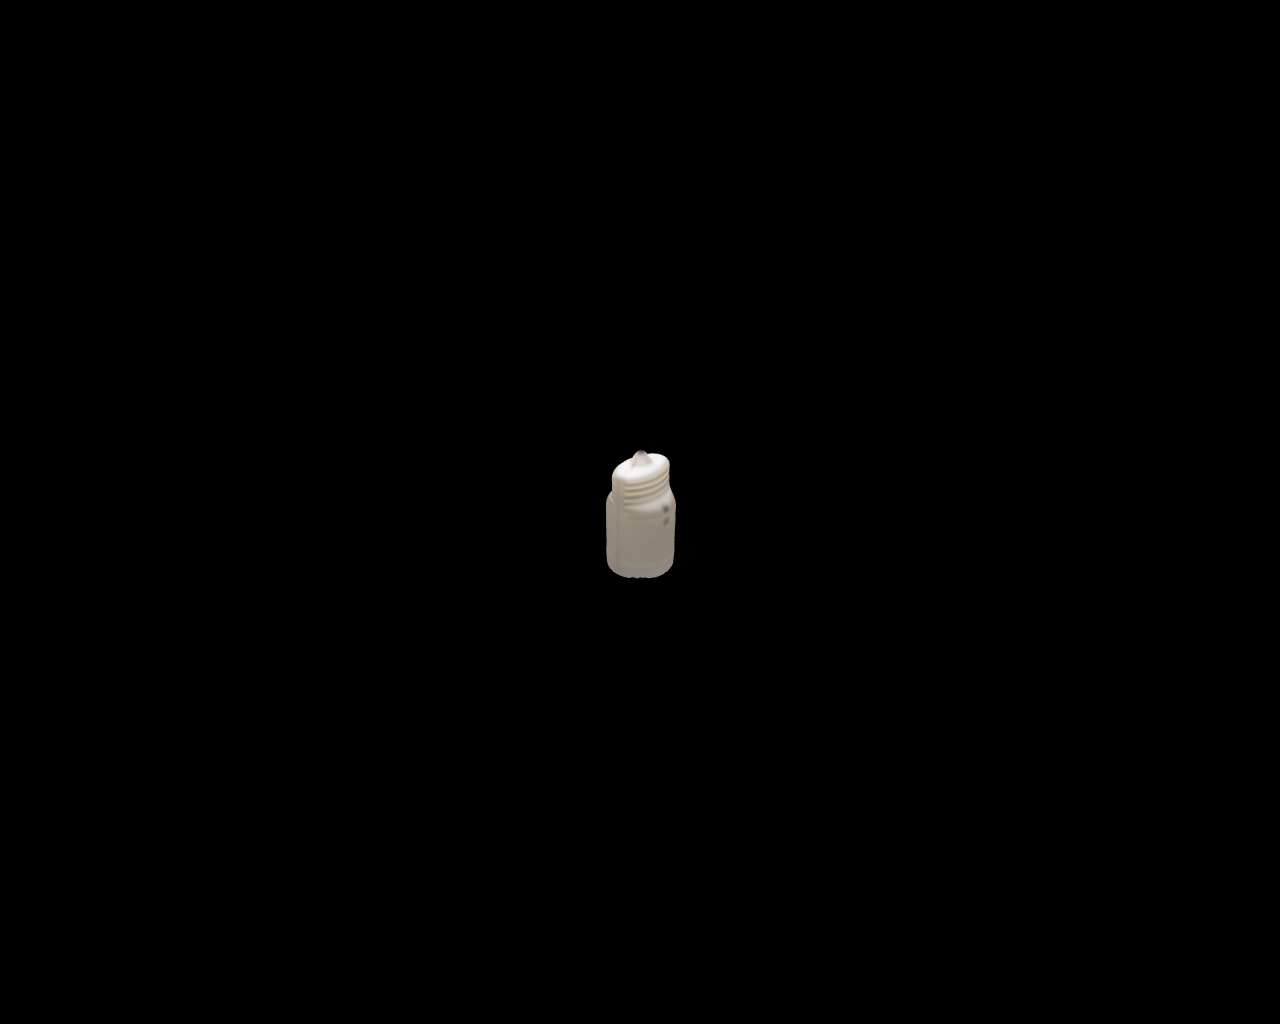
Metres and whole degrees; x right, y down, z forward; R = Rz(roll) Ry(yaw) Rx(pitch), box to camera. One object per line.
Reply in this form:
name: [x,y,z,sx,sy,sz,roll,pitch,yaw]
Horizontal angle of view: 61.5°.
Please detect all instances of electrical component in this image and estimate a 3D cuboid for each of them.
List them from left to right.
electrical component: [0.001,-0.003,0.650,0.043,0.080,0.043,0,30,0]
